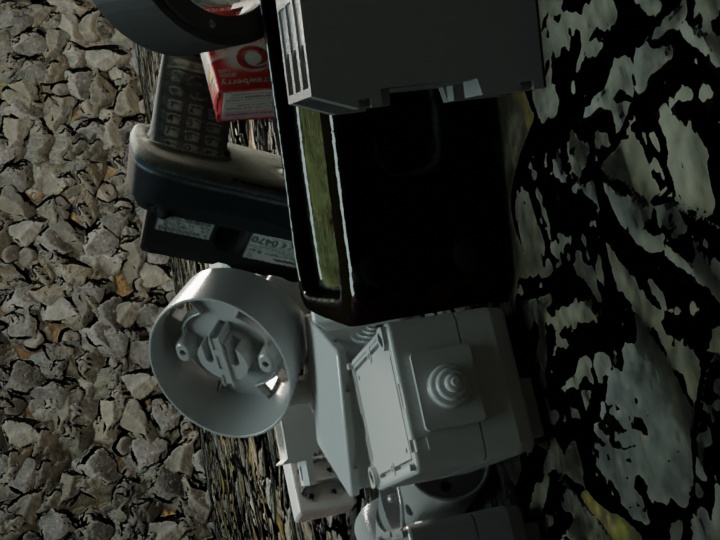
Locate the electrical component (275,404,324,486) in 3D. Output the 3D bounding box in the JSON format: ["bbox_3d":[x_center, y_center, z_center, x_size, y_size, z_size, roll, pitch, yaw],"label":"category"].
[{"bbox_3d":[-0.032,0.114,0.783,0.042,0.064,0.081,137,123,-73],"label":"electrical component"}]

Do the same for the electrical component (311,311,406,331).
[{"bbox_3d":[0.000,0.000,0.612,0.076,0.047,0.065,46,-143,-76],"label":"electrical component"}]

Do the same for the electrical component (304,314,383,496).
[{"bbox_3d":[0.003,0.075,0.646,0.100,0.048,0.099,-141,44,-71],"label":"electrical component"}]

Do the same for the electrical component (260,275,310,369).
[{"bbox_3d":[-0.053,0.033,0.783,0.063,0.079,0.121,-58,-3,-17],"label":"electrical component"}]

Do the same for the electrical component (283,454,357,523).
[{"bbox_3d":[-0.037,0.170,0.876,0.076,0.047,0.065,110,148,-65],"label":"electrical component"}]

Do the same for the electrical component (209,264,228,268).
[{"bbox_3d":[-0.085,-0.002,0.903,0.113,0.078,0.057,-151,57,-74],"label":"electrical component"}]

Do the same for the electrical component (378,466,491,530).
[{"bbox_3d":[0.031,0.092,0.547,0.077,0.044,0.079,104,154,-59],"label":"electrical component"}]

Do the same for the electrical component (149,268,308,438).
[{"bbox_3d":[-0.082,0.050,0.684,0.099,0.099,0.064,95,-165,-44],"label":"electrical component"}]

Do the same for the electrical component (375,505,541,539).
[{"bbox_3d":[0.051,0.154,0.467,0.061,0.061,0.096,122,138,-70],"label":"electrical component"}]

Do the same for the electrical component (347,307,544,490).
[{"bbox_3d":[0.037,0.055,0.461,0.096,0.061,0.061,123,137,-70],"label":"electrical component"}]

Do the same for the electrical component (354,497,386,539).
[{"bbox_3d":[0.027,0.153,0.604,0.077,0.043,0.079,-119,24,-57],"label":"electrical component"}]

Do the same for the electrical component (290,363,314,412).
[{"bbox_3d":[-0.022,0.077,0.723,0.048,0.062,0.048,170,90,-78],"label":"electrical component"}]

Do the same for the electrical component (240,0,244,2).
[{"bbox_3d":[-0.055,-0.210,0.700,0.059,0.054,0.095,121,139,-70],"label":"electrical component"}]
